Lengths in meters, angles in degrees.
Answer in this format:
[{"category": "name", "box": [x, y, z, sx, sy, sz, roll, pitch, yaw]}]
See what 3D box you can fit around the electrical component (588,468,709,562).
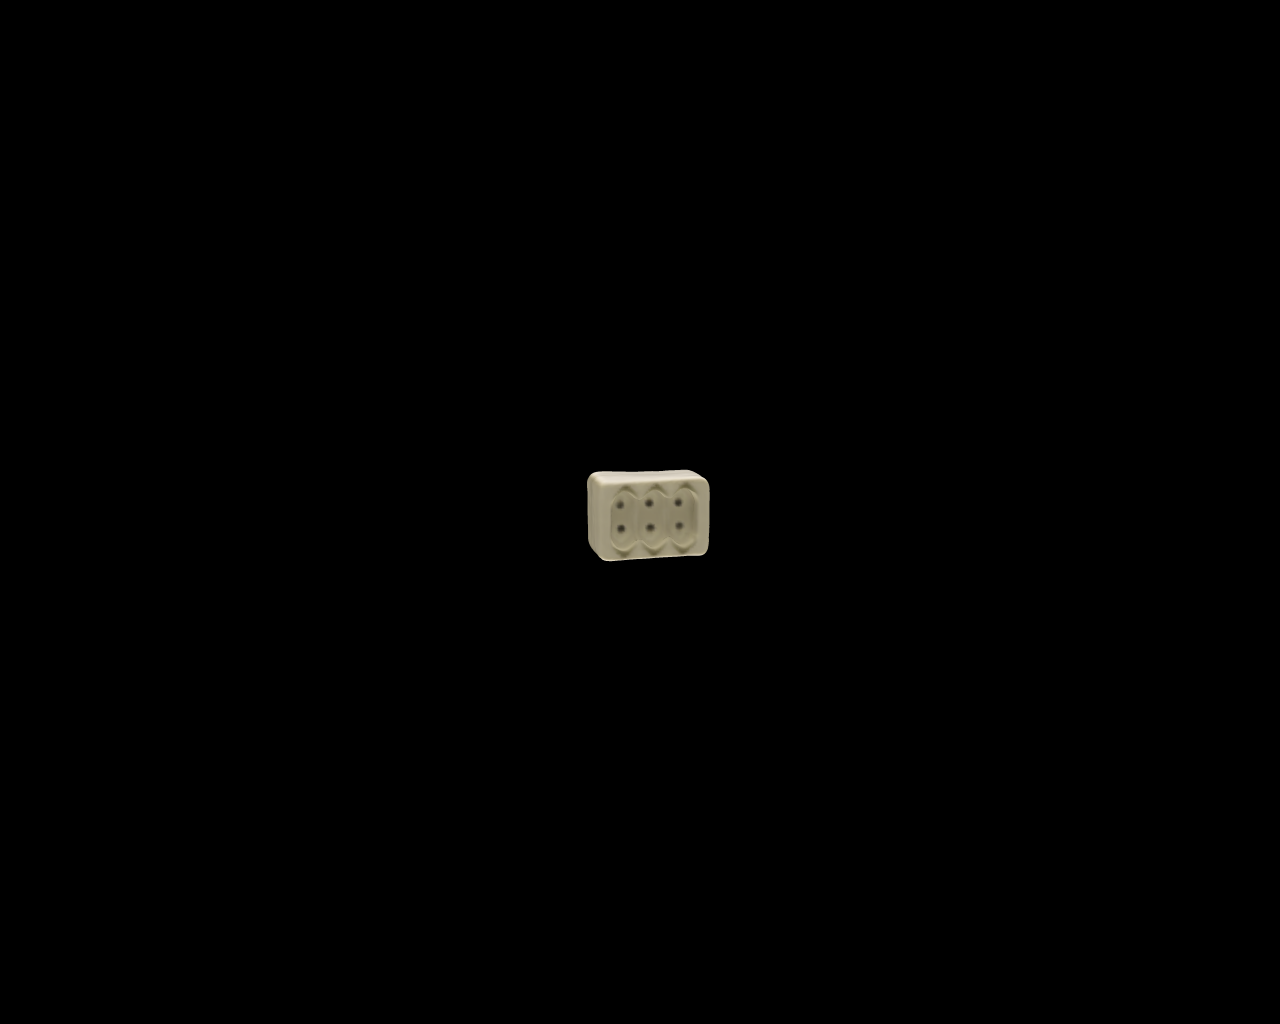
[{"category": "electrical component", "box": [0.001, -0.003, 0.650, 0.066, 0.047, 0.077, -2, 12, -11]}]
